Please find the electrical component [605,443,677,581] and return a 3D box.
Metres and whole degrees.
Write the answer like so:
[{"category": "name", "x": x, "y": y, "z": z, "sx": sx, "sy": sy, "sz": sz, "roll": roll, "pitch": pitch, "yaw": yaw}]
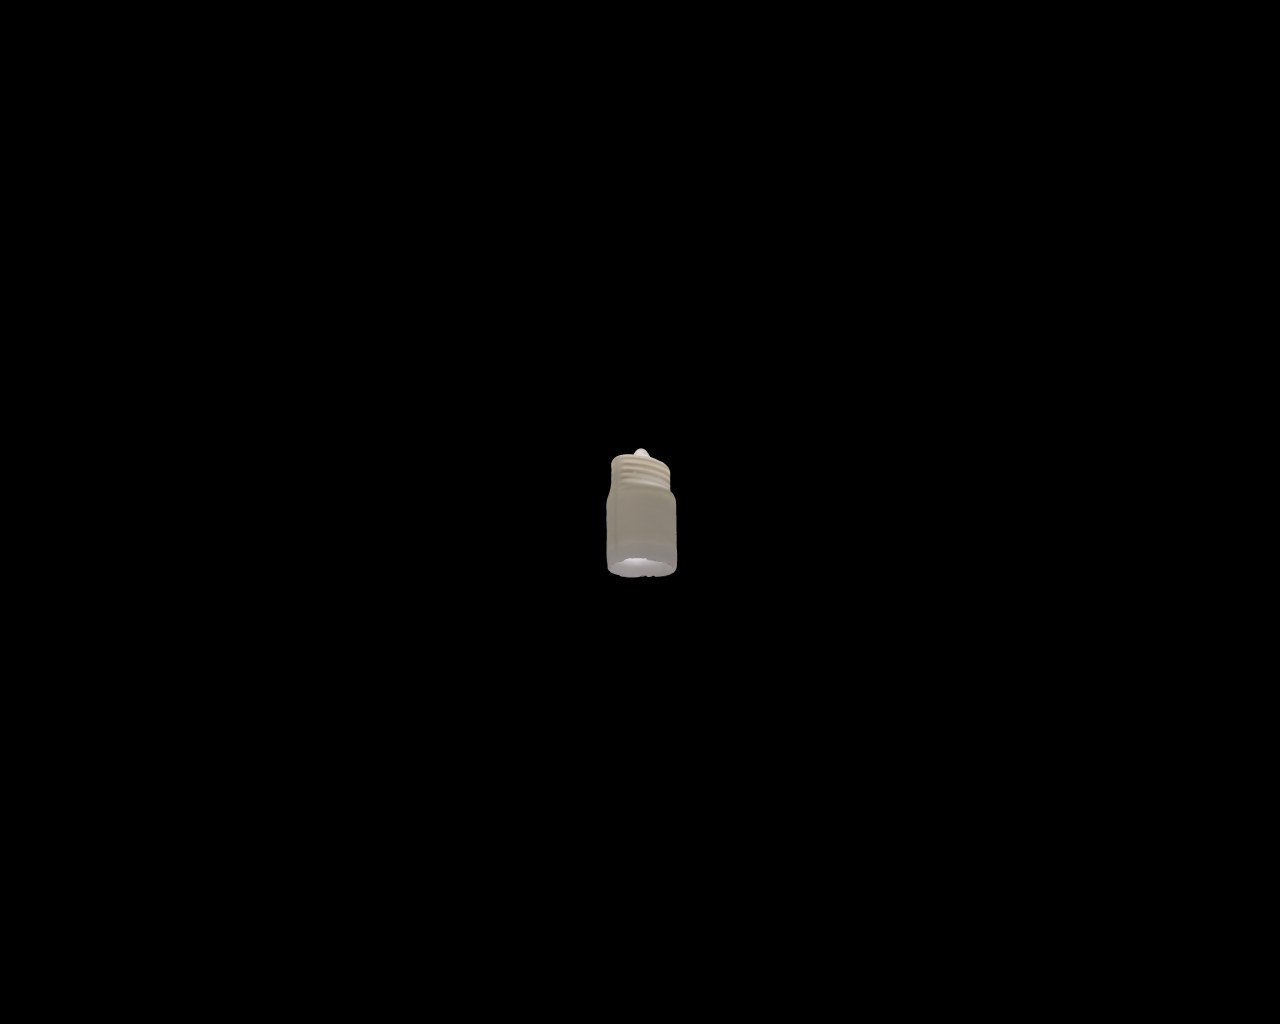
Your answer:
[{"category": "electrical component", "x": 0.001, "y": -0.003, "z": 0.650, "sx": 0.043, "sy": 0.081, "sz": 0.043, "roll": 0, "pitch": -19, "yaw": 0}]
